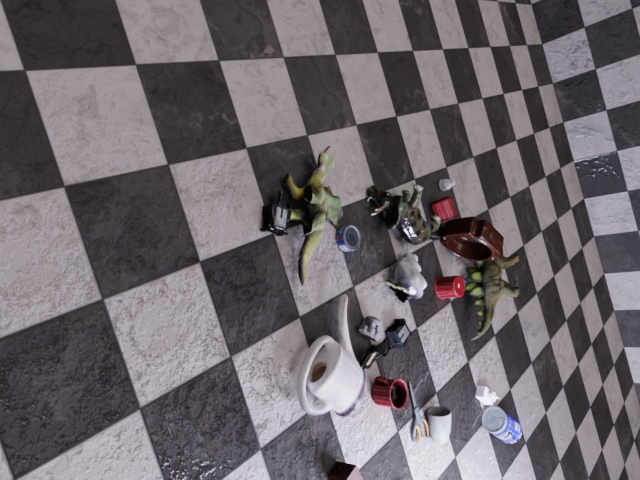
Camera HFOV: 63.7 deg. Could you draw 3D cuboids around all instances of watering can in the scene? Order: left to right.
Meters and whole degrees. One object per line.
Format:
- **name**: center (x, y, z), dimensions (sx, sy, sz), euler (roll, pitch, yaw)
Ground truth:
- **watering can**: center (0.055, 0.347, 1.471), dimensions (0.221, 0.103, 0.355), euler (49, 53, -27)

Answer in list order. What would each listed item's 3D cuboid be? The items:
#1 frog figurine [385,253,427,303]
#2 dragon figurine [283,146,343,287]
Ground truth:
- **frog figurine**: center (0.313, 0.120, 1.769), dimensions (0.137, 0.121, 0.162), euler (39, 66, -9)
- **dragon figurine**: center (0.005, -0.077, 1.535), dimensions (0.243, 0.122, 0.410), euler (-1, 90, -53)
